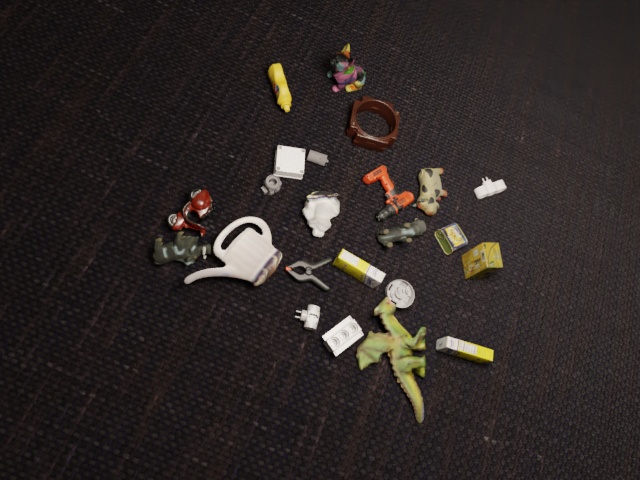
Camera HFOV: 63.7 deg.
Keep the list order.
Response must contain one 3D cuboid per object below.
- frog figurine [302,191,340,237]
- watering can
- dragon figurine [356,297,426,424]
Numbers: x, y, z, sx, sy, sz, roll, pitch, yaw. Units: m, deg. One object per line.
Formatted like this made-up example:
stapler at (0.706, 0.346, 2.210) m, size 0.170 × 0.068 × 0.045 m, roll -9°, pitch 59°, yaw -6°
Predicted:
frog figurine at (0.006, -0.095, 1.887) m, size 0.138 × 0.124 × 0.157 m, roll -9°, pitch 108°, yaw -25°
watering can at (-0.271, 0.073, 1.730) m, size 0.224 × 0.102 × 0.354 m, roll 38°, pitch 60°, yaw 2°
dragon figurine at (0.244, 0.403, 1.750) m, size 0.243 × 0.121 × 0.413 m, roll 3°, pitch 81°, yaw 6°
